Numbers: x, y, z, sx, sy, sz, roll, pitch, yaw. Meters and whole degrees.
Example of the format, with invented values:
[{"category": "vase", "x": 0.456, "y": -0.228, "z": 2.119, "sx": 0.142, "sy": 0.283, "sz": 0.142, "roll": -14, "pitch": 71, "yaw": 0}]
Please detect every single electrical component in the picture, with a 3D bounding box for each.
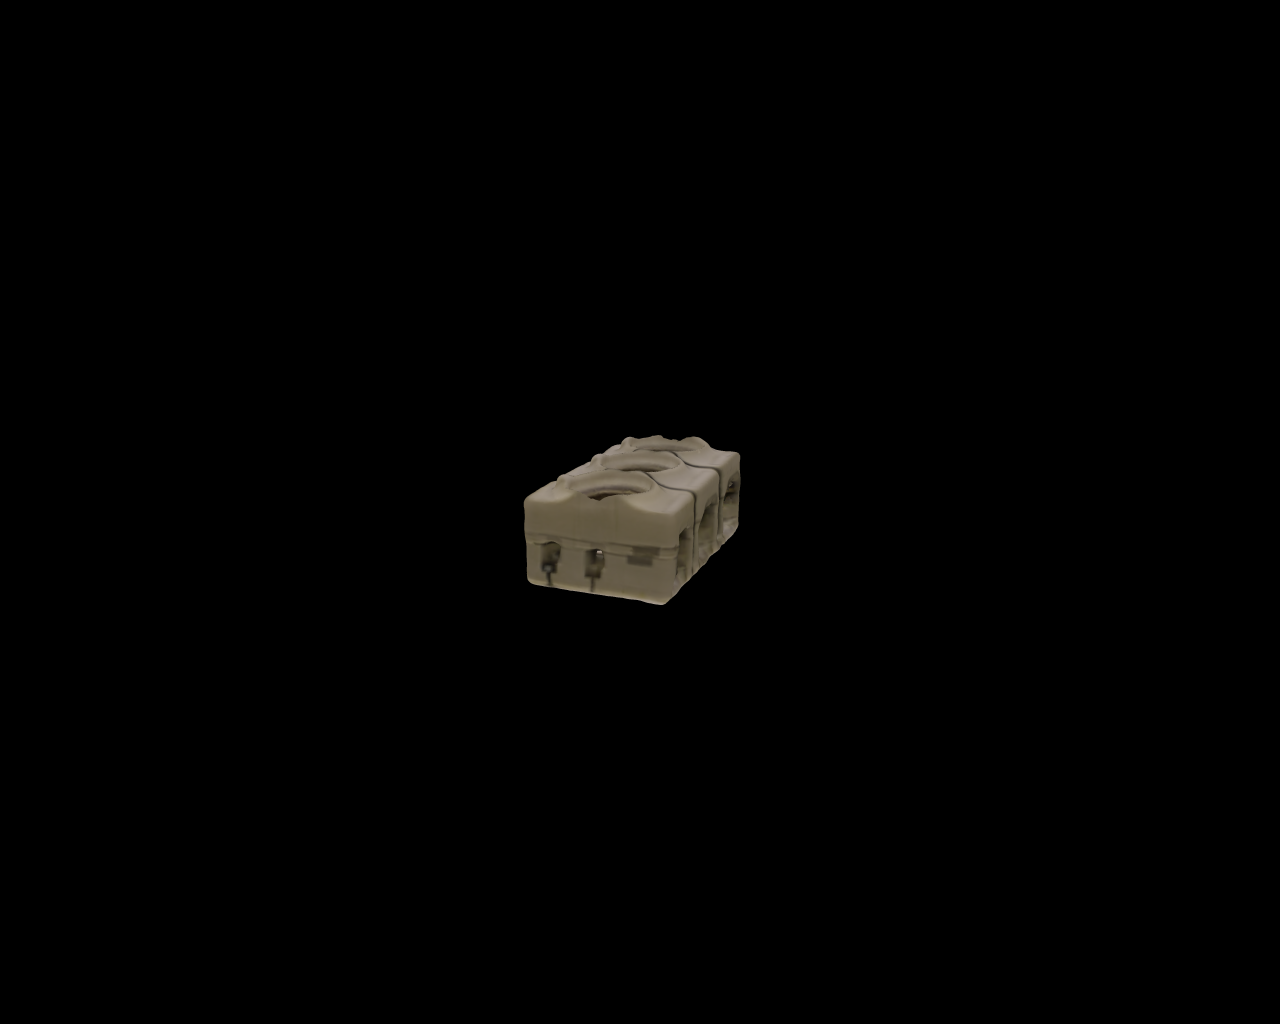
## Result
[{"category": "electrical component", "x": 0.001, "y": -0.003, "z": 0.650, "sx": 0.089, "sy": 0.061, "sz": 0.150, "roll": 6, "pitch": 17, "yaw": 19}]
